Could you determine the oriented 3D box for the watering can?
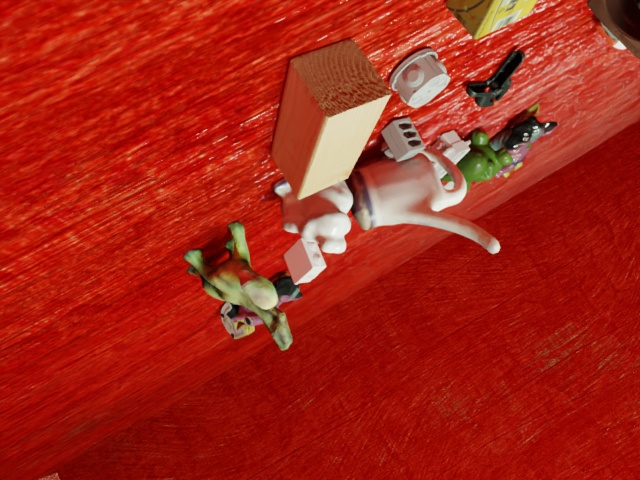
[{"bbox_3d":[0.166,-0.074,0.942,0.224,0.356,0.101,-15,128,-1],"label":"watering can"}]

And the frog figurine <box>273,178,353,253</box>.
[{"bbox_3d":[0.003,-0.045,0.894,0.139,0.161,0.120,-23,164,-30],"label":"frog figurine"}]

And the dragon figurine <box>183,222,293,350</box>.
[{"bbox_3d":[-0.143,0.116,0.988,0.123,0.245,0.403,-32,165,-17],"label":"dragon figurine"}]
